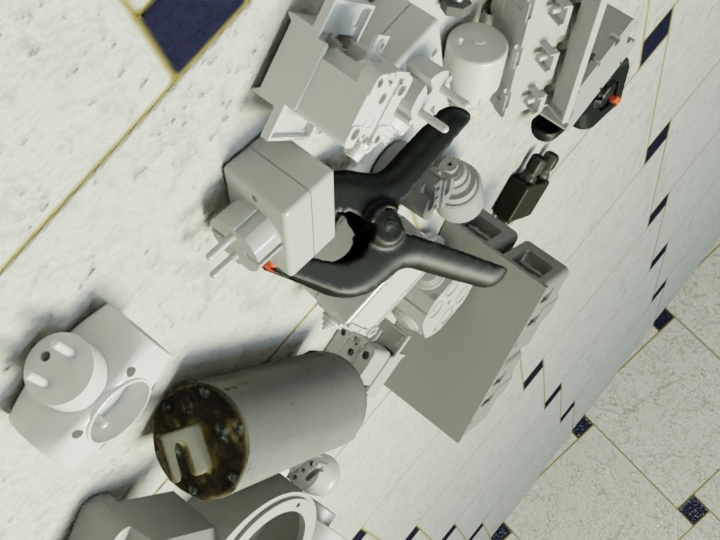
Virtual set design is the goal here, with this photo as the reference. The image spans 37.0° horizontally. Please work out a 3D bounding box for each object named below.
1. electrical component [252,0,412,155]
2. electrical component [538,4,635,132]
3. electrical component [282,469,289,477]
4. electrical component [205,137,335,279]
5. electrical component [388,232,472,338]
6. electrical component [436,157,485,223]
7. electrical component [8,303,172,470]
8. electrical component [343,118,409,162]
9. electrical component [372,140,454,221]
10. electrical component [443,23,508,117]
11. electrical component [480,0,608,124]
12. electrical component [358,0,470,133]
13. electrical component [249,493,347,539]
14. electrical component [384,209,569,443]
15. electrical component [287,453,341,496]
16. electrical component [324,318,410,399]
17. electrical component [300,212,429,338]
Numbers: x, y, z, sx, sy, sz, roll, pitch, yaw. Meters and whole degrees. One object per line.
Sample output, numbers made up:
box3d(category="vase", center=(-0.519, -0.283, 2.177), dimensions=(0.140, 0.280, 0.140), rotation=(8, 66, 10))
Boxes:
box3d(category="electrical component", center=(-0.012, -0.095, 0.550), dimensions=(0.042, 0.064, 0.081), rotation=(-14, 137, -59))
box3d(category="electrical component", center=(0.163, -0.164, 0.834), dimensions=(0.089, 0.056, 0.050), rotation=(-52, 160, -3))
box3d(category="electrical component", center=(-0.090, 0.164, 0.843), dimensions=(0.062, 0.043, 0.043), rotation=(-41, 157, -26))
box3d(category="electrical component", center=(-0.056, -0.025, 0.593), dimensions=(0.077, 0.047, 0.065), rotation=(-44, 158, -23))
box3d(category="electrical component", center=(0.055, 0.013, 0.898), dimensions=(0.080, 0.051, 0.080), rotation=(-44, 158, -23))
box3d(category="electrical component", center=(0.073, -0.065, 0.823), dimensions=(0.040, 0.040, 0.078), rotation=(-50, 160, -8))
box3d(category="electrical component", center=(-0.142, 0.055, 0.541), dimensions=(0.077, 0.044, 0.079), rotation=(-50, 159, -8))
box3d(category="electrical component", center=(0.013, -0.093, 0.654), dimensions=(0.061, 0.035, 0.035), rotation=(-51, 160, 2))
box3d(category="electrical component", center=(0.036, -0.061, 0.740), dimensions=(0.040, 0.046, 0.040), rotation=(-44, 158, -23))
box3d(category="electrical component", center=(0.074, -0.129, 0.719), dimensions=(0.040, 0.040, 0.078), rotation=(-42, 158, -28))
box3d(category="electrical component", center=(0.119, -0.163, 0.724), dimensions=(0.063, 0.078, 0.121), rotation=(-21, 149, -18))
box3d(category="electrical component", center=(0.025, -0.104, 0.598), dimensions=(0.065, 0.077, 0.047), rotation=(-49, 160, -12))
box3d(category="electrical component", center=(-0.054, 0.228, 0.941), dimensions=(0.060, 0.108, 0.108), rotation=(-55, 161, -12))
box3d(category="electrical component", center=(0.099, 0.048, 0.973), dimensions=(0.060, 0.105, 0.186), rotation=(-27, 148, -51))
box3d(category="electrical component", center=(-0.044, 0.185, 0.986), dimensions=(0.040, 0.040, 0.046), rotation=(-53, 155, 0))
box3d(category="electrical component", center=(-0.001, 0.075, 0.892), dimensions=(0.081, 0.042, 0.064), rotation=(-56, 156, 7))
box3d(category="electrical component", center=(0.000, 0.000, 0.750), dimensions=(0.096, 0.061, 0.062), rotation=(-48, 162, 3))
